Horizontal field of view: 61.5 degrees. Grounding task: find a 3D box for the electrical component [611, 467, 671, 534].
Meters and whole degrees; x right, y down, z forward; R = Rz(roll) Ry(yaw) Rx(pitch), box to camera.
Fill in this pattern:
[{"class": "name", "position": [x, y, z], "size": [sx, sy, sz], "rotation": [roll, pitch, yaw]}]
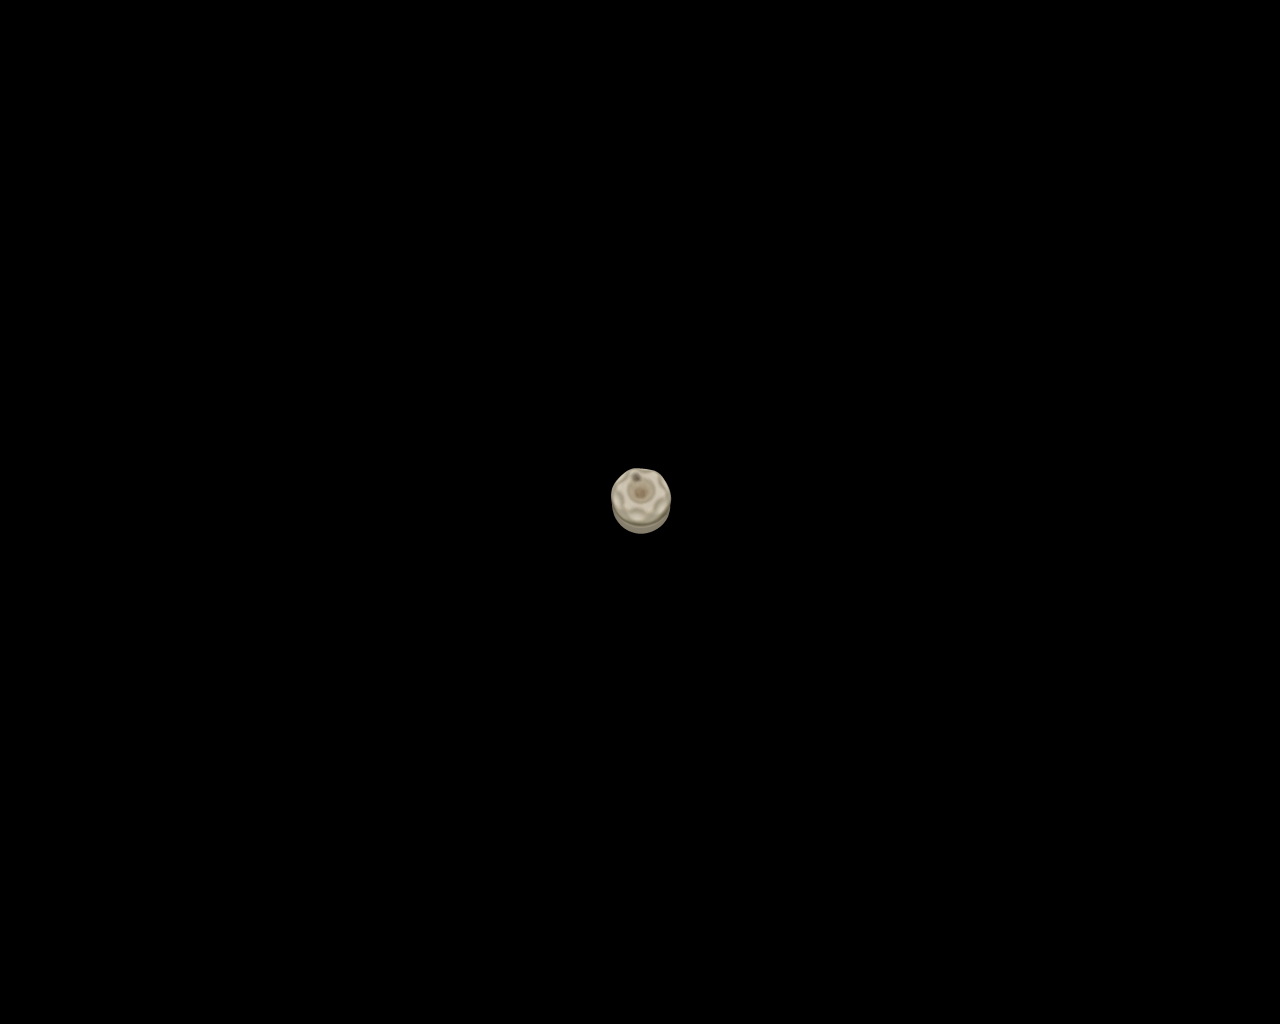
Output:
[{"class": "electrical component", "position": [0.001, -0.003, 0.650], "size": [0.035, 0.035, 0.061], "rotation": [0, -19, 0]}]
